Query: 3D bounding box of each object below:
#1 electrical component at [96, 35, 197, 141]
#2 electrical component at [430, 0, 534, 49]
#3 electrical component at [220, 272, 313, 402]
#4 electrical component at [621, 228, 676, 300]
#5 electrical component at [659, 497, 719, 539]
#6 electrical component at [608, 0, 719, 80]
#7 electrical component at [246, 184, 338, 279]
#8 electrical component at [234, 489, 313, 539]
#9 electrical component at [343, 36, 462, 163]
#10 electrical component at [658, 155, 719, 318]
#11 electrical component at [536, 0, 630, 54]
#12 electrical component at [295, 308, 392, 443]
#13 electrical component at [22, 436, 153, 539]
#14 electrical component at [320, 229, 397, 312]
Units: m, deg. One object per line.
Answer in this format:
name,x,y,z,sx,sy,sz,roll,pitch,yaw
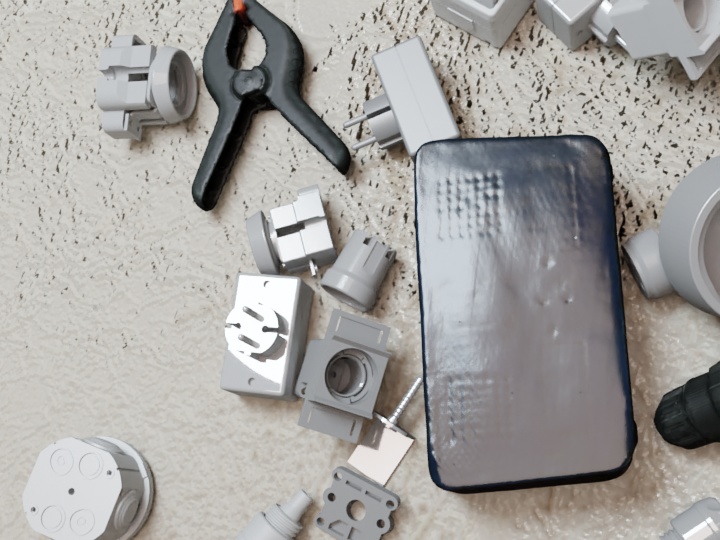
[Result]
electrical component,-0.160,-0.139,0.814,0.057,0.058,0.078,0,77,16
electrical component,0.098,-0.221,0.770,0.062,0.061,0.096,33,86,18
electrical component,-0.069,0.043,0.739,0.047,0.075,0.083,5,78,14
electrical component,0.205,-0.010,0.704,0.055,0.045,0.045,-25,73,7
electrical component,0.203,0.170,0.667,0.061,0.035,0.035,-35,72,5
electrical component,0.224,-0.192,0.711,0.121,0.063,0.078,-47,114,-22
electrical component,-0.049,-0.023,0.766,0.055,0.048,0.066,-16,74,2
electrical component,-0.056,0.175,0.726,0.035,0.035,0.061,40,85,18
electrical component,0.026,-0.109,0.768,0.076,0.047,0.083,-22,73,7
electrical component,0.242,-0.016,0.647,0.108,0.060,0.108,0,101,-1
electrical component,0.173,-0.183,0.752,0.066,0.047,0.076,-41,72,1
electrical component,-0.014,0.070,0.723,0.042,0.064,0.081,21,80,-17
electrical component,-0.190,0.156,0.753,0.080,0.051,0.080,-3,76,12
electrical component,0.000,0.000,0.753,0.040,0.040,0.046,26,78,17
